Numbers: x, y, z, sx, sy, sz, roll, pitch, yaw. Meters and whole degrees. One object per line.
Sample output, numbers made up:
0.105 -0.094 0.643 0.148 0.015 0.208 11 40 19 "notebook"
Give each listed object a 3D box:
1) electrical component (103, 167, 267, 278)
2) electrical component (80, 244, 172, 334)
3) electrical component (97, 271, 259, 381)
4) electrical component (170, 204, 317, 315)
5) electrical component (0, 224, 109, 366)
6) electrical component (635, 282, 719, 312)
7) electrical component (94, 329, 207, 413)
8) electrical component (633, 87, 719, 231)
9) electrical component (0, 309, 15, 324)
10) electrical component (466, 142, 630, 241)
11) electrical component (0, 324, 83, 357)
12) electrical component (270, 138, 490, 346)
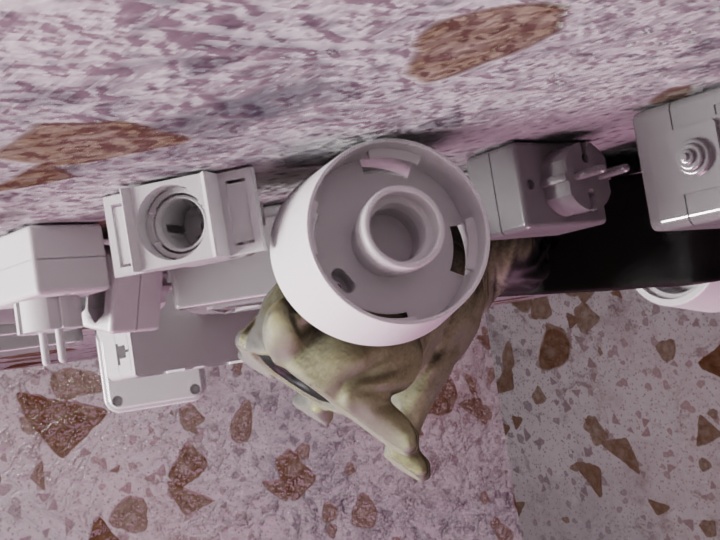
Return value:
-0.084 -0.023 0.545 0.081 0.042 0.064 -9 177 14 "electrical component"
-0.148 0.010 0.683 0.066 0.047 0.077 10 -173 37 "electrical component"
-0.112 0.026 0.791 0.150 0.089 0.062 -6 174 -33 "electrical component"
-0.063 -0.006 0.701 0.109 0.056 0.108 -9 175 1 "electrical component"
-0.182 0.017 0.625 0.066 0.076 0.047 -13 174 44 "electrical component"
0.244 -0.022 0.808 0.060 0.108 0.108 1 171 -33 "electrical component"
-0.166 0.050 0.841 0.078 0.113 0.057 -8 178 -13 "electrical component"
0.178 -0.053 0.541 0.096 0.061 0.061 -4 174 -45 "electrical component"
-0.221 0.013 0.716 0.043 0.043 0.081 -12 175 31 "electrical component"
0.110 -0.047 0.583 0.066 0.047 0.077 -5 174 -38 "electrical component"
-0.267 0.034 0.794 0.113 0.057 0.078 -6 175 -28 "electrical component"
0.011 -0.014 0.519 0.099 0.099 0.064 -7 169 -18 "electrical component"
